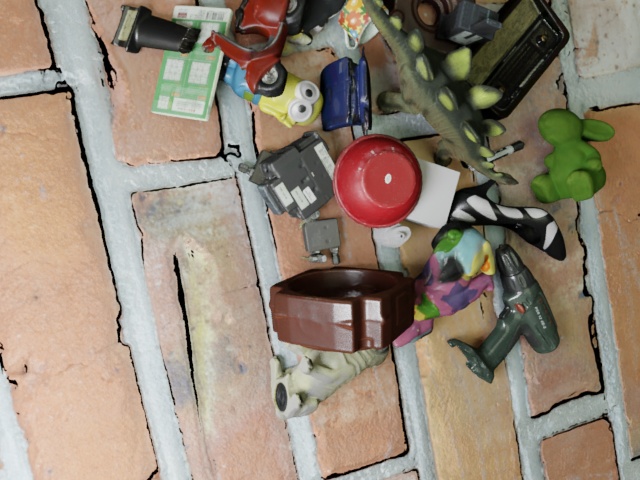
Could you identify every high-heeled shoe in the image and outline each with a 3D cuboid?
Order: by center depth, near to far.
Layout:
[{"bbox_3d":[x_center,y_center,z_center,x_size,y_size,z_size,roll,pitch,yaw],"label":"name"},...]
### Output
[{"bbox_3d":[0.349,-0.013,1.008,0.145,0.086,0.248,-44,98,-5],"label":"high-heeled shoe"}]

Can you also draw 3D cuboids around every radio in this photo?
[{"bbox_3d":[0.343,-0.333,0.990,0.131,0.073,0.229,42,83,-13],"label":"radio"}]

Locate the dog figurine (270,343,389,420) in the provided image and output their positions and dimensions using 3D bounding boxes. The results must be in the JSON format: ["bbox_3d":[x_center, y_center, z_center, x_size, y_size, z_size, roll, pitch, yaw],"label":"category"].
[{"bbox_3d":[0.022,0.234,0.936,0.190,0.121,0.172,6,126,-32],"label":"dog figurine"}]

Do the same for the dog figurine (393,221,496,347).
[{"bbox_3d":[0.193,0.087,0.938,0.219,0.109,0.191,-34,140,-10],"label":"dog figurine"}]

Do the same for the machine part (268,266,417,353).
[{"bbox_3d":[0.037,0.106,0.855,0.202,0.201,0.087,5,103,30],"label":"machine part"}]

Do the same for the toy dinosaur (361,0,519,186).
[{"bbox_3d":[0.189,-0.251,0.893,0.471,0.199,0.105,42,80,-14],"label":"toy dinosaur"}]

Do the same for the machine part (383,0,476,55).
[{"bbox_3d":[0.194,-0.406,0.958,0.179,0.056,0.179,-1,92,-15],"label":"machine part"}]

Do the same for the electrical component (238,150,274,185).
[{"bbox_3d":[-0.090,-0.121,0.916,0.094,0.021,0.063,22,87,-19],"label":"electrical component"}]

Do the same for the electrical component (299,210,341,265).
[{"bbox_3d":[-0.001,-0.004,0.935,0.078,0.045,0.102,-3,94,-13],"label":"electrical component"}]

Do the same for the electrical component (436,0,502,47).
[{"bbox_3d":[0.254,-0.359,0.888,0.075,0.119,0.047,11,90,-16],"label":"electrical component"}]

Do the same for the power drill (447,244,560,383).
[{"bbox_3d":[0.341,0.151,1.020,0.207,0.086,0.232,-42,105,-16],"label":"power drill"}]

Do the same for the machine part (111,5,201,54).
[{"bbox_3d":[-0.257,-0.322,0.839,0.139,0.039,0.084,14,82,12],"label":"machine part"}]

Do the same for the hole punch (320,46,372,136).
[{"bbox_3d":[0.043,-0.240,0.898,0.092,0.116,0.142,1,93,5],"label":"hole punch"}]

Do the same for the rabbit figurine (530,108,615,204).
[{"bbox_3d":[0.478,-0.172,1.009,0.159,0.121,0.170,-27,102,-18],"label":"rabbit figurine"}]

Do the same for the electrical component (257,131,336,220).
[{"bbox_3d":[-0.036,-0.102,0.898,0.134,0.058,0.114,-37,110,-19],"label":"electrical component"}]

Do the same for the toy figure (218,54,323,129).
[{"bbox_3d":[-0.079,-0.253,0.884,0.180,0.089,0.082,24,118,-5],"label":"toy figure"}]

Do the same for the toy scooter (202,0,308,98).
[{"bbox_3d":[-0.100,-0.312,0.809,0.135,0.075,0.183,16,82,0],"label":"toy scooter"}]

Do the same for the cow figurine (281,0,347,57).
[{"bbox_3d":[-0.012,-0.373,0.886,0.068,0.098,0.167,41,83,-19],"label":"cow figurine"}]
